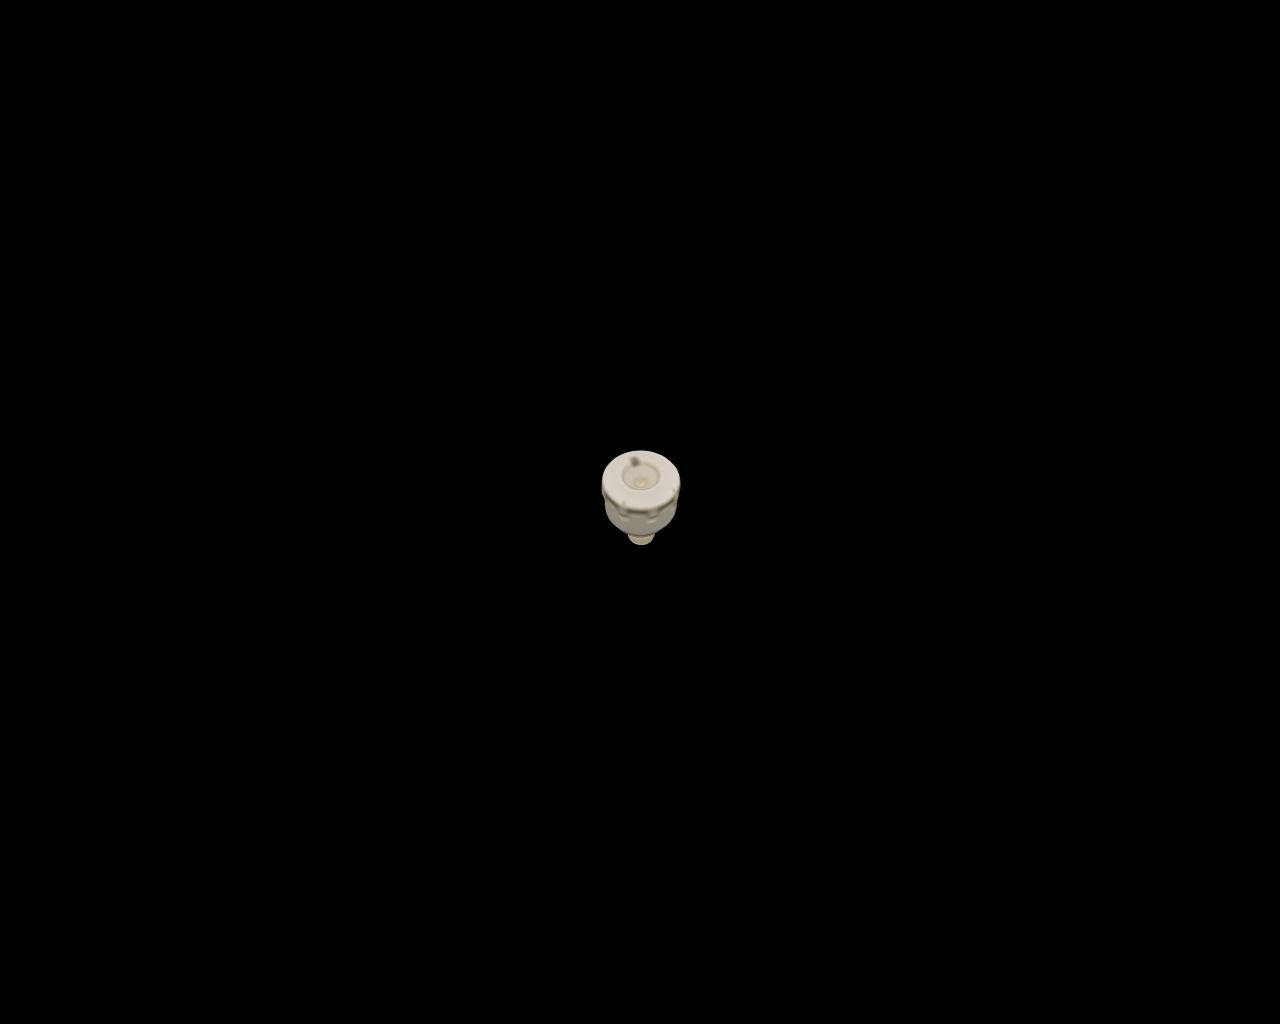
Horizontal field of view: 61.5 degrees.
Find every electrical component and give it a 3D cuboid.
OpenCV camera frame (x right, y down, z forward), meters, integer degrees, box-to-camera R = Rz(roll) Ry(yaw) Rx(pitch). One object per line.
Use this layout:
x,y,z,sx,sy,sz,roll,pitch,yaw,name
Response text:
0.001,-0.003,0.650,0.048,0.048,0.062,0,-39,0,electrical component
